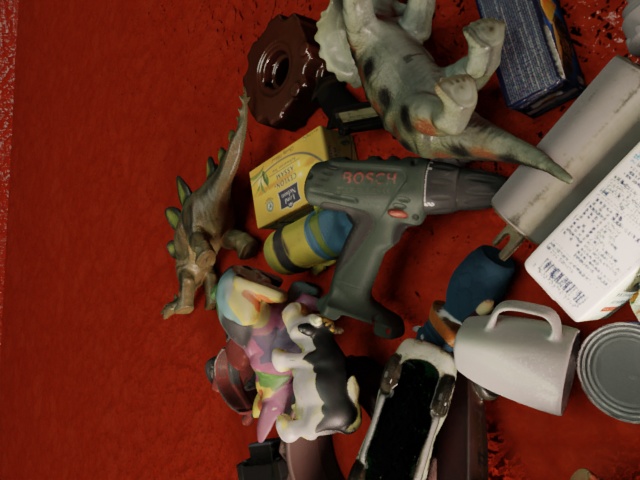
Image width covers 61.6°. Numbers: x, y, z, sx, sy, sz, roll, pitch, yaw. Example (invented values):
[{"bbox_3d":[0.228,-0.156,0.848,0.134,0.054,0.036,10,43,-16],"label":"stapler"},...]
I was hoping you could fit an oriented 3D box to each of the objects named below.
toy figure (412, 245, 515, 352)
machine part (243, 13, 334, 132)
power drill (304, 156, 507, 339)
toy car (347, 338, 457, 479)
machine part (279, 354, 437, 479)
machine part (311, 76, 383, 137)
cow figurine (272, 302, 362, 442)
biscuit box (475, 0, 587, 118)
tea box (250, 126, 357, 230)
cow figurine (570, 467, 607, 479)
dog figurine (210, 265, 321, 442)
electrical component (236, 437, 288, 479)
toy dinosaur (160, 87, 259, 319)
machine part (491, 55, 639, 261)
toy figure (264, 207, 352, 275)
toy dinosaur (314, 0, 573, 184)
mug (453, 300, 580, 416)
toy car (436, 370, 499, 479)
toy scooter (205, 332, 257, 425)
[{"bbox_3d":[0.155,0.078,0.591,0.058,0.064,0.154,28,119,3],"label":"toy figure"},{"bbox_3d":[-0.055,-0.261,0.842,0.179,0.056,0.179,-6,82,48],"label":"machine part"},{"bbox_3d":[0.083,0.005,0.621,0.232,0.086,0.207,14,106,18],"label":"power drill"},{"bbox_3d":[0.084,0.203,0.555,0.074,0.056,0.201,18,84,17],"label":"toy car"},{"bbox_3d":[0.045,0.265,0.674,0.201,0.087,0.201,31,111,43],"label":"machine part"},{"bbox_3d":[0.035,-0.183,0.735,0.139,0.084,0.039,-124,20,-44],"label":"machine part"},{"bbox_3d":[-0.002,0.145,0.631,0.098,0.068,0.167,-22,60,29],"label":"cow figurine"},{"bbox_3d":[0.208,-0.232,0.556,0.063,0.059,0.202,-25,70,45],"label":"biscuit box"},{"bbox_3d":[-0.025,-0.084,0.787,0.170,0.068,0.098,-26,68,42],"label":"tea box"},{"bbox_3d":[0.258,0.244,0.436,0.085,0.127,0.194,-72,7,-48],"label":"cow figurine"},{"bbox_3d":[-0.078,0.160,0.751,0.108,0.191,0.219,-151,78,-72],"label":"dog figurine"},{"bbox_3d":[-0.068,0.368,0.807,0.115,0.058,0.134,-28,68,40],"label":"electrical component"},{"bbox_3d":[-0.199,-0.030,0.938,0.471,0.105,0.199,-55,51,31],"label":"toy dinosaur"},{"bbox_3d":[0.242,-0.077,0.496,0.243,0.079,0.079,-56,51,28],"label":"machine part"},{"bbox_3d":[-0.003,-0.006,0.741,0.180,0.089,0.082,-22,65,44],"label":"toy figure"},{"bbox_3d":[0.105,-0.172,0.590,0.192,0.131,0.405,86,162,-66],"label":"toy dinosaur"},{"bbox_3d":[0.183,0.104,0.512,0.107,0.081,0.109,8,132,32],"label":"mug"},{"bbox_3d":[0.151,0.218,0.561,0.089,0.053,0.202,-36,39,51],"label":"toy car"},{"bbox_3d":[-0.120,0.213,0.862,0.183,0.075,0.135,-55,51,33],"label":"toy scooter"}]
